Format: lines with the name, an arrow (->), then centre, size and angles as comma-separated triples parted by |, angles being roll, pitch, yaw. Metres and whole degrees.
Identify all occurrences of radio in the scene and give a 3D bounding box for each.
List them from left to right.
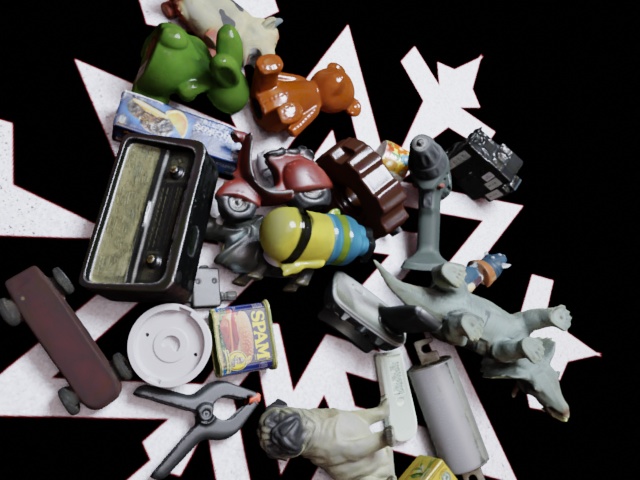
radio -> -0.227, -0.029, 0.741 | 0.131, 0.073, 0.229 | 5, 72, 10

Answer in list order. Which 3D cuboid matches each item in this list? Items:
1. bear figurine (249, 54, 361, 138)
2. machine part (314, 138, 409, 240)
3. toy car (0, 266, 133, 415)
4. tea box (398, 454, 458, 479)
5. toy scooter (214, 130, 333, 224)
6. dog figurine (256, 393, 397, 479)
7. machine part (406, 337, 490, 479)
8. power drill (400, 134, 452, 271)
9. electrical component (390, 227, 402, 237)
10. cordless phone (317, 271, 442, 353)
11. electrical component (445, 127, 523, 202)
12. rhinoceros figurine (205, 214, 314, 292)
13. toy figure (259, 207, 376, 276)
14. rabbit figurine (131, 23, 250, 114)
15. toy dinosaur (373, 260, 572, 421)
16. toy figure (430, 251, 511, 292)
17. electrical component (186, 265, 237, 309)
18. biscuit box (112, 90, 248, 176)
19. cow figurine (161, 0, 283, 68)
bear figurine -> -0.013, -0.244, 0.890 | 0.196, 0.132, 0.120 | -19, 88, -20
machine part -> 0.056, -0.072, 0.846 | 0.056, 0.179, 0.179 | -37, 91, -26
toy car -> -0.327, 0.127, 0.693 | 0.089, 0.053, 0.202 | -35, 94, -16
tea box -> 0.141, 0.417, 0.796 | 0.169, 0.068, 0.098 | -36, 92, -28
toy scooter -> -0.071, -0.100, 0.792 | 0.184, 0.075, 0.135 | -9, 80, -26
dog figurine -> 0.011, 0.310, 0.774 | 0.191, 0.121, 0.172 | -5, 97, 3
machine part -> 0.203, 0.276, 0.858 | 0.079, 0.079, 0.243 | -17, 83, -26
power drill -> 0.174, -0.052, 0.885 | 0.086, 0.232, 0.207 | -3, 87, 18
electrical component -> 0.102, -0.065, 0.914 | 0.119, 0.075, 0.048 | 44, 65, -2
cordless phone -> 0.086, 0.104, 0.799 | 0.146, 0.184, 0.089 | 38, 69, -9
electrical component -> 0.301, -0.132, 0.993 | 0.134, 0.115, 0.058 | 41, 69, -8
rhinoceros figurine -> -0.092, 0.014, 0.811 | 0.190, 0.073, 0.112 | 17, 71, -18
toy figure -> -0.003, -0.005, 0.775 | 0.180, 0.089, 0.082 | 2, 30, -26
rabbit figurine -> -0.178, -0.262, 0.826 | 0.170, 0.159, 0.121 | 19, 58, -33
toy dinosaur -> 0.242, 0.135, 0.864 | 0.405, 0.192, 0.131 | 29, 63, -3
toy figure -> 0.268, 0.063, 0.955 | 0.154, 0.057, 0.064 | -17, 60, -23
electrical component -> -0.170, 0.068, 0.792 | 0.094, 0.021, 0.063 | 1, 74, -22
biscuit box -> -0.206, -0.156, 0.817 | 0.202, 0.063, 0.059 | 16, 72, -18
cow figurine -> -0.151, -0.358, 0.890 | 0.195, 0.085, 0.127 | 45, 70, -4
